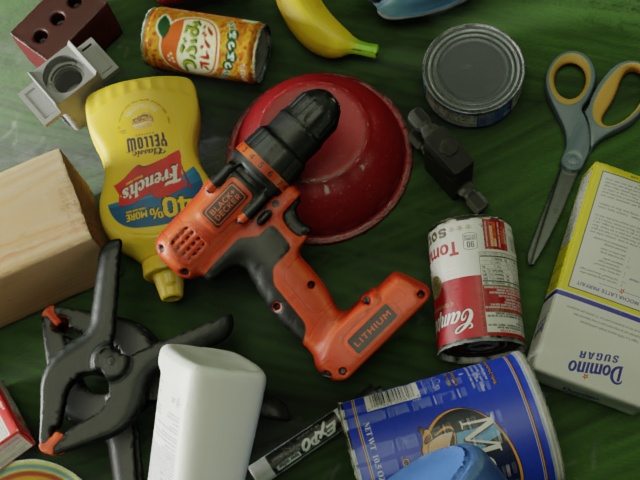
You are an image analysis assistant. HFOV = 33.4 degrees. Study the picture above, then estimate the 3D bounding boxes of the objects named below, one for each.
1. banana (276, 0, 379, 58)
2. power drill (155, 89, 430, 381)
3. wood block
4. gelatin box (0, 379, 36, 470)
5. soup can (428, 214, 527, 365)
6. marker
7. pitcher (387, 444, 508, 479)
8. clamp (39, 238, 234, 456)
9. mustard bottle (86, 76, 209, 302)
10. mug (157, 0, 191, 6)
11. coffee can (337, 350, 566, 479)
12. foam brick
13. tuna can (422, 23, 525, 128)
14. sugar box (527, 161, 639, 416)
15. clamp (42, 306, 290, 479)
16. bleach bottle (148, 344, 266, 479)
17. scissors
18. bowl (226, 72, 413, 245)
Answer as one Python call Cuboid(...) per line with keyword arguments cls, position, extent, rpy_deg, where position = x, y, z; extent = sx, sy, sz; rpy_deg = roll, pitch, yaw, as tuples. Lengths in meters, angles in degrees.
Cuboid(cls="banana", position=(-0.011, -0.236, 0.962), extent=(0.069, 0.037, 0.198), rpy_deg=(-13, 70, -17))
Cuboid(cls="power drill", position=(-0.005, 0.001, 0.828), extent=(0.187, 0.057, 0.184), rpy_deg=(44, 92, 1))
Cuboid(cls="wood block", position=(-0.280, 0.018, 0.870), extent=(0.206, 0.091, 0.090), rpy_deg=(-24, 69, -2))
Cuboid(cls="gelatin box", position=(-0.279, 0.157, 0.842), extent=(0.089, 0.030, 0.073), rpy_deg=(-37, 52, -7))
Cuboid(cls="soup can", position=(0.121, 0.039, 0.829), extent=(0.068, 0.068, 0.102), rpy_deg=(-5, 69, 5))
Cuboid(cls="marker", position=(-0.001, 0.150, 0.829), extent=(0.121, 0.020, 0.020), rpy_deg=(-33, 70, -6))
Cuboid(cls="pitcher", position=(0.131, 0.251, 0.668), extent=(0.149, 0.145, 0.243), rpy_deg=(-35, 94, 7))
Cuboid(cls="clamp", position=(-0.147, 0.095, 0.815), extent=(0.120, 0.039, 0.171), rpy_deg=(24, 76, 7))
Cuboid(cls="mustard bottle", position=(-0.137, -0.040, 0.892), extent=(0.096, 0.058, 0.191), rpy_deg=(-10, 70, -5))
Cuboid(cls="mug", position=(-0.117, -0.266, 0.944), extent=(0.081, 0.117, 0.093), rpy_deg=(-13, 40, 6))
Cuboid(cls="coffee can", position=(0.093, 0.149, 0.774), extent=(0.140, 0.103, 0.103), rpy_deg=(-16, 70, 1))
Cuboid(cls="foam brick", position=(-0.227, -0.186, 0.957), extent=(0.053, 0.051, 0.078), rpy_deg=(37, 78, 17))
Cuboid(cls="tuna can", position=(0.130, -0.139, 0.909), extent=(0.086, 0.034, 0.086), rpy_deg=(-2, 70, 6))
Cuboid(cls="sugar box", position=(0.227, 0.037, 0.826), extent=(0.093, 0.048, 0.176), rpy_deg=(21, 76, 3))
Cuboid(cls="clamp", position=(-0.138, 0.123, 0.845), extent=(0.164, 0.036, 0.210), rpy_deg=(-37, 74, -8))
Cuboid(cls="bleach bottle", position=(-0.097, 0.207, 0.764), extent=(0.068, 0.103, 0.251), rpy_deg=(10, 92, -21))
Cuboid(cls="scissors", position=(0.198, -0.081, 0.891), extent=(0.096, 0.016, 0.201), rpy_deg=(37, 78, 19))
Cuboid(cls="bowl", position=(-0.003, -0.080, 0.893), extent=(0.162, 0.055, 0.162), rpy_deg=(-2, 71, 6))
